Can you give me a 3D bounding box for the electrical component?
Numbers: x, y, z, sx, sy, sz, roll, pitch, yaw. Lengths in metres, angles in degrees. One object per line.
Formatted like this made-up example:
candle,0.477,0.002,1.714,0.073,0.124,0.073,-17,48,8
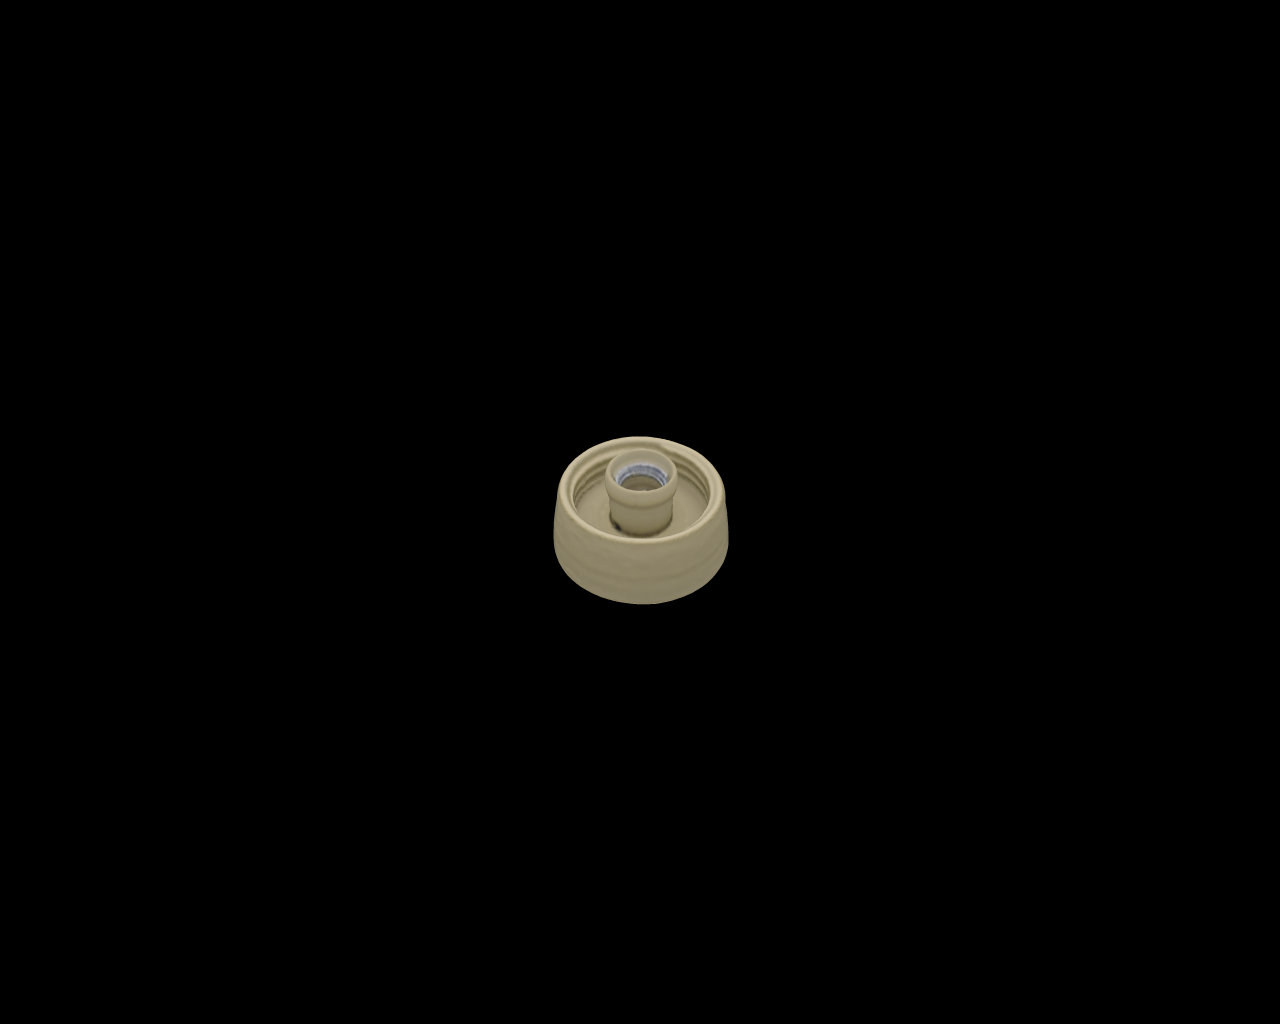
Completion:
electrical component,0.001,-0.003,0.650,0.108,0.060,0.108,0,42,0
